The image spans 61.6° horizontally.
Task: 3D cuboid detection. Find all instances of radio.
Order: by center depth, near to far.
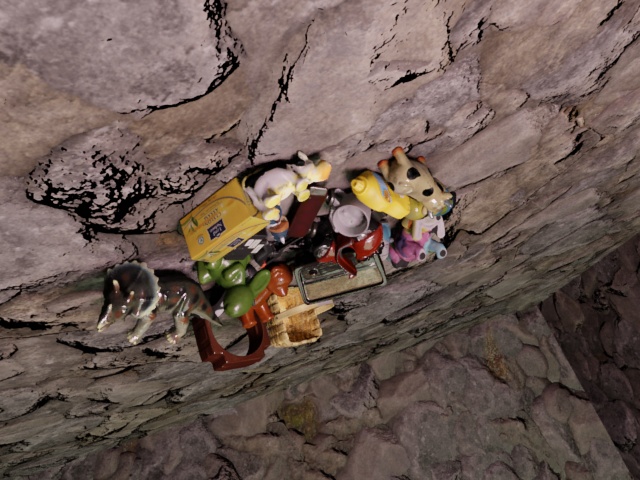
[{"bbox_3d":[0.050,0.077,1.409,0.230,0.073,0.130,-16,120,6],"label":"radio"}]

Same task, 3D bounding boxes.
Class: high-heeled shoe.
[{"bbox_3d":[-0.276,0.128,1.424,0.249,0.086,0.145,-6,122,8],"label":"high-heeled shoe"}]

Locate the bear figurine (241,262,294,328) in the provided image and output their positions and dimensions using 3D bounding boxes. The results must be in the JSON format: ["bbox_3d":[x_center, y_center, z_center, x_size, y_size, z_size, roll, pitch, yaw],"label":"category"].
[{"bbox_3d":[-0.138,0.147,1.492,0.196,0.132,0.120,-28,169,29],"label":"bear figurine"}]

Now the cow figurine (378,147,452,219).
[{"bbox_3d":[0.226,-0.123,1.215,0.085,0.127,0.195,-33,152,32],"label":"cow figurine"}]

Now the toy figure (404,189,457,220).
[{"bbox_3d":[0.278,-0.095,1.368,0.180,0.089,0.082,1,141,-38],"label":"toy figure"}]

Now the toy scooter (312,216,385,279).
[{"bbox_3d":[0.084,0.028,1.299,0.184,0.075,0.135,-26,117,17],"label":"toy scooter"}]

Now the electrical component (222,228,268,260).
[{"bbox_3d":[-0.186,-0.004,1.207,0.134,0.058,0.115,2,149,-43],"label":"electrical component"}]

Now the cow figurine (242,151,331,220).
[{"bbox_3d":[-0.063,-0.119,1.040,0.167,0.098,0.068,-33,156,-22],"label":"cow figurine"}]

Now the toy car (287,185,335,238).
[{"bbox_3d":[-0.032,-0.068,1.206,0.089,0.053,0.202,8,147,-14],"label":"toy car"}]

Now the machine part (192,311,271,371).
[{"bbox_3d":[-0.257,0.266,1.547,0.201,0.201,0.087,0,151,-41],"label":"machine part"}]

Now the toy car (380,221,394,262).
[{"bbox_3d":[0.136,0.022,1.485,0.109,0.103,0.161,-7,151,-29],"label":"toy car"}]

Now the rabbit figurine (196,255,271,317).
[{"bbox_3d":[-0.205,0.106,1.285,0.159,0.170,0.121,0,149,-40],"label":"rabbit figurine"}]

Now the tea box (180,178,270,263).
[{"bbox_3d":[-0.193,-0.037,1.079,0.170,0.098,0.068,-34,155,23],"label":"tea box"}]

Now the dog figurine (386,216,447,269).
[{"bbox_3d":[0.245,-0.009,1.525,0.108,0.191,0.219,-12,-171,-28],"label":"dog figurine"}]

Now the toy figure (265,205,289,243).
[{"bbox_3d":[-0.102,-0.048,1.156,0.058,0.064,0.154,-22,145,5],"label":"toy figure"}]

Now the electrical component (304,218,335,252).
[{"bbox_3d":[-0.003,-0.004,1.377,0.075,0.048,0.119,-17,155,-9],"label":"electrical component"}]

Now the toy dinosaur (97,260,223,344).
[{"bbox_3d":[-0.358,0.141,1.265,0.404,0.131,0.192,3,130,-51],"label":"toy dinosaur"}]

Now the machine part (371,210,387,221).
[{"bbox_3d":[0.110,-0.049,1.391,0.139,0.039,0.084,-28,161,10],"label":"machine part"}]

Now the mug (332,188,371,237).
[{"bbox_3d":[0.068,-0.075,1.230,0.081,0.109,0.107,-46,-169,31],"label":"mug"}]
